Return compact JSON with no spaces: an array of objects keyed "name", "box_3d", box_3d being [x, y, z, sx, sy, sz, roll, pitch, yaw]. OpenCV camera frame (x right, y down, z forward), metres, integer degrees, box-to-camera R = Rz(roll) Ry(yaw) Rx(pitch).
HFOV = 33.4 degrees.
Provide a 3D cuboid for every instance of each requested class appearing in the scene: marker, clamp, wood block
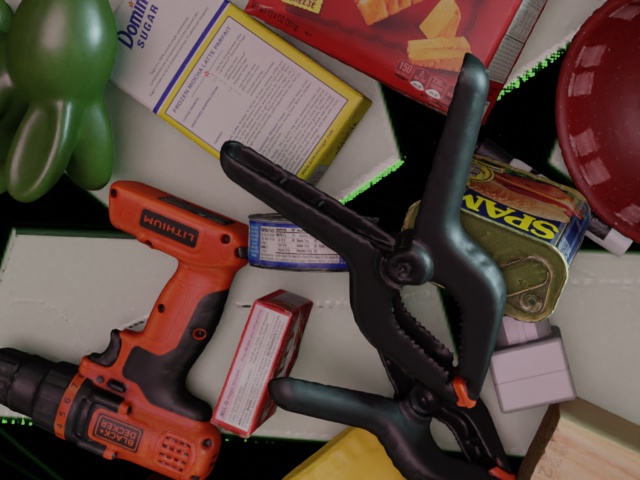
[{"name":"marker","box_3d":[0.150,-0.030,0.698,0.121,0.020,0.020,34,98,8]},{"name":"clamp","box_3d":[0.058,0.002,0.618,0.165,0.036,0.210,-24,106,27]},{"name":"clamp","box_3d":[0.049,0.111,0.688,0.171,0.039,0.120,47,61,5]},{"name":"wood block","box_3d":[0.224,0.183,0.657,0.206,0.090,0.090,25,98,9]}]

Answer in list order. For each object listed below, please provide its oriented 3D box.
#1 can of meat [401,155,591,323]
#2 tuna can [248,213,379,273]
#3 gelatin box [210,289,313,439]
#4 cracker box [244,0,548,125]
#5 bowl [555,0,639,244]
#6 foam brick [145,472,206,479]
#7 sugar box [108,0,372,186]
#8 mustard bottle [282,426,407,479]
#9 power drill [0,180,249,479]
[{"name":"can of meat","box_3d":[0.111,-0.005,0.664,0.102,0.083,0.057,23,124,15]},{"name":"tuna can","box_3d":[-0.005,0.001,0.696,0.086,0.086,0.034,2,94,11]},{"name":"gelatin box","box_3d":[-0.037,0.081,0.712,0.030,0.073,0.089,20,96,9]},{"name":"cracker box","box_3d":[0.072,-0.201,0.659,0.164,0.072,0.214,31,105,18]},{"name":"bowl","box_3d":[0.222,-0.076,0.641,0.162,0.055,0.162,22,119,45]},{"name":"foam brick","box_3d":[-0.105,0.206,0.742,0.051,0.053,0.078,16,95,10]},{"name":"sugar box","box_3d":[-0.063,-0.108,0.724,0.176,0.048,0.093,38,99,11]},{"name":"mustard bottle","box_3d":[0.055,0.220,0.708,0.096,0.058,0.191,-39,85,4]},{"name":"power drill","box_3d":[-0.135,0.057,0.741,0.184,0.057,0.188,20,99,6]}]
